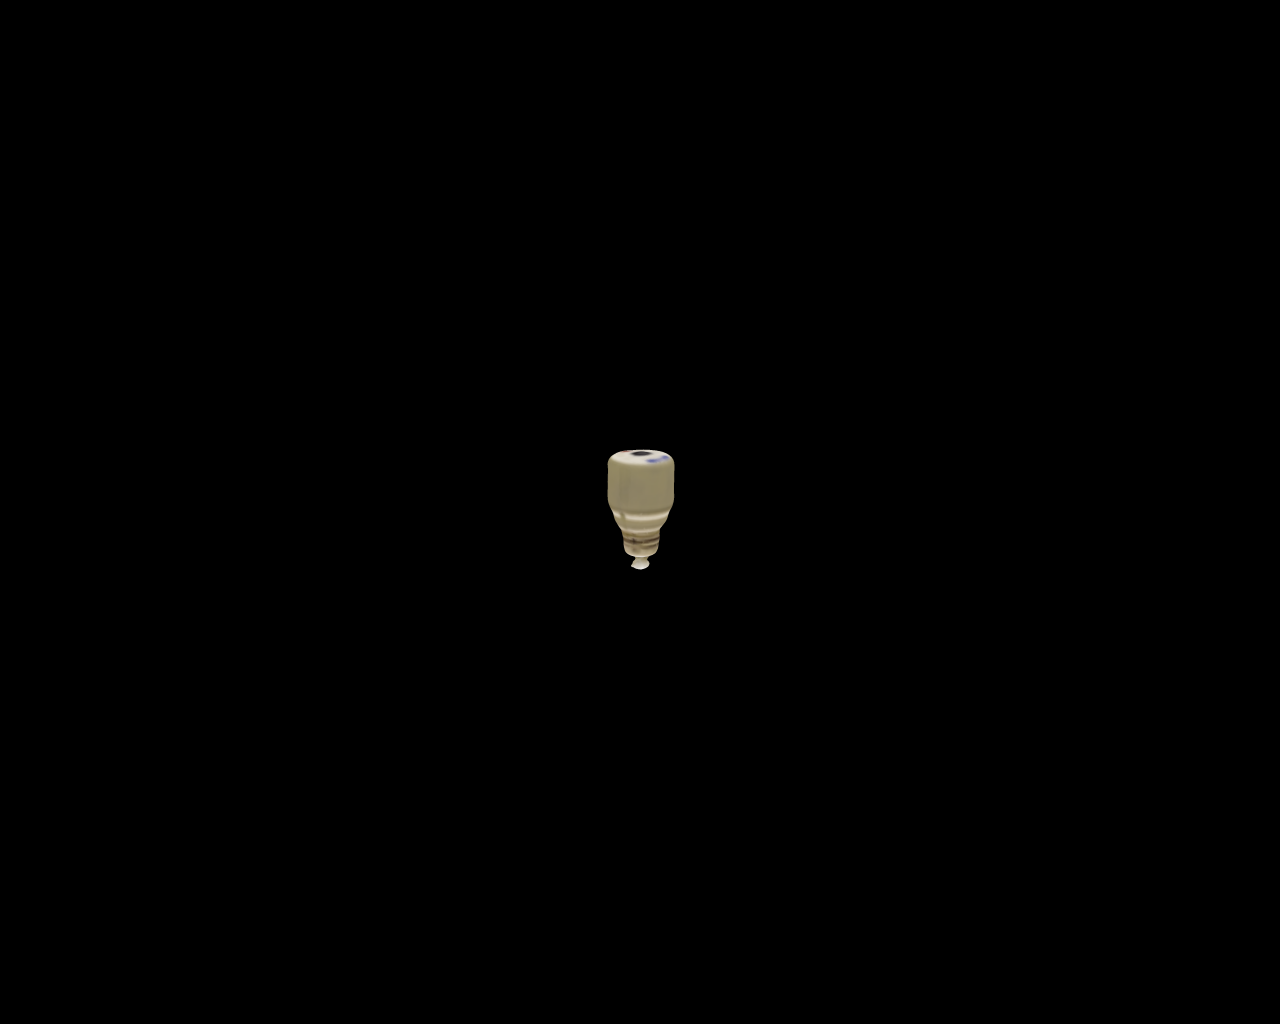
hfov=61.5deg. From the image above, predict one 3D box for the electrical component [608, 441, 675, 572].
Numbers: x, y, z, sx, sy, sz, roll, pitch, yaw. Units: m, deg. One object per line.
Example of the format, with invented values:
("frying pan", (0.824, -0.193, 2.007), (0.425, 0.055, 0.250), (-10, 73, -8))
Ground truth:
("electrical component", (0.001, -0.003, 0.650), (0.040, 0.078, 0.040), (0, 16, 0))
